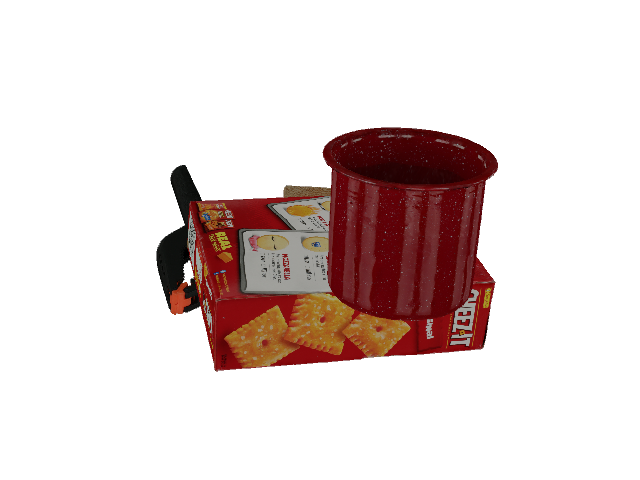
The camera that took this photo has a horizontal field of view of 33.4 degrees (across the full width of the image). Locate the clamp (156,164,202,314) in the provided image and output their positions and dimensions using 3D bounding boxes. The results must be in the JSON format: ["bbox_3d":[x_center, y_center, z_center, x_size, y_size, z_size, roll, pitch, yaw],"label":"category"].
[{"bbox_3d":[-0.112,-0.004,1.065,0.165,0.036,0.209,19,39,15],"label":"clamp"}]

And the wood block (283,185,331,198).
[{"bbox_3d":[-0.009,0.041,1.388,0.090,0.206,0.091,3,23,-1],"label":"wood block"}]

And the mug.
[{"bbox_3d":[0.049,-0.013,0.593,0.093,0.081,0.117,9,25,14],"label":"mug"}]

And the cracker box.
[{"bbox_3d":[0.008,0.028,0.858,0.213,0.072,0.164,-3,28,-13],"label":"cracker box"}]
